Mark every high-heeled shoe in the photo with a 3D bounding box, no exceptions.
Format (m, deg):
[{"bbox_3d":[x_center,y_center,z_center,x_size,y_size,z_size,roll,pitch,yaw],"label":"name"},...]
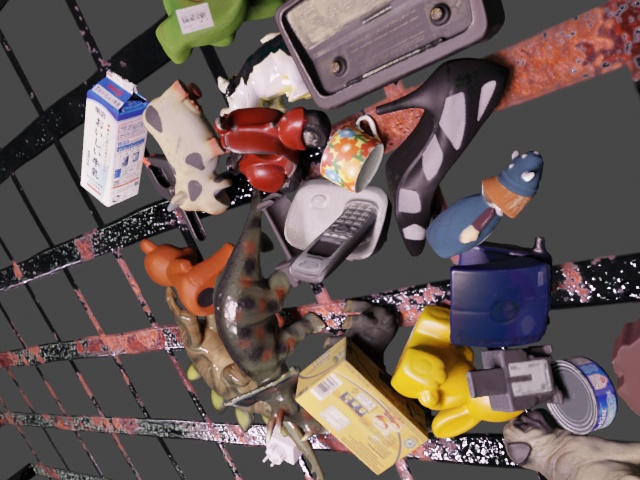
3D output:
[{"bbox_3d":[0.149,-0.088,0.630,0.145,0.086,0.248,-12,130,8],"label":"high-heeled shoe"}]

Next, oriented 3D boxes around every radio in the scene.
[{"bbox_3d":[0.071,-0.238,0.580,0.230,0.073,0.131,-14,104,41],"label":"radio"}]

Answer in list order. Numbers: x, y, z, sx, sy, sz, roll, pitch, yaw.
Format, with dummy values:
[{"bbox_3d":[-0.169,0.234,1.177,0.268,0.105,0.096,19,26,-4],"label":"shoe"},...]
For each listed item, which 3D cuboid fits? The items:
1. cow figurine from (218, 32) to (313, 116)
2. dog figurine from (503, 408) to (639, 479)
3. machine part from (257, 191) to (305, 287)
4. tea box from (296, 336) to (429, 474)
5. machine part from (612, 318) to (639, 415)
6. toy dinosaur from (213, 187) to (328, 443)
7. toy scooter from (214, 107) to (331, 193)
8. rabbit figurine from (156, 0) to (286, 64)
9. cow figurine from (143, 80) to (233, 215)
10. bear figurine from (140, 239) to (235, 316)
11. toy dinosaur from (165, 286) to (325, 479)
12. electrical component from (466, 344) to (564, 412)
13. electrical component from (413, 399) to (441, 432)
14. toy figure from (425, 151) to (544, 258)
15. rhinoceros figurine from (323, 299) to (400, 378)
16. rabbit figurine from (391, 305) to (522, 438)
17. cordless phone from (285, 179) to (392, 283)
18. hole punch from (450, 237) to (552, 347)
[{"bbox_3d":[-0.080,-0.210,0.711,0.167,0.068,0.098,-13,100,37],"label":"cow figurine"},{"bbox_3d":[0.308,0.288,0.636,0.191,0.172,0.121,-2,102,29],"label":"dog figurine"},{"bbox_3d":[-0.042,-0.005,0.791,0.039,0.084,0.138,-8,109,64],"label":"machine part"},{"bbox_3d":[0.059,0.230,0.748,0.098,0.068,0.169,-40,103,15],"label":"tea box"},{"bbox_3d":[0.402,0.138,0.556,0.180,0.056,0.179,18,124,29],"label":"machine part"},{"bbox_3d":[-0.098,0.118,0.822,0.131,0.192,0.404,-7,111,37],"label":"toy dinosaur"},{"bbox_3d":[-0.076,-0.119,0.694,0.184,0.135,0.075,136,133,-62],"label":"toy scooter"},{"bbox_3d":[-0.131,-0.297,0.660,0.159,0.170,0.121,-25,103,0],"label":"rabbit figurine"},{"bbox_3d":[-0.198,-0.126,0.814,0.127,0.085,0.194,-27,98,18],"label":"cow figurine"},{"bbox_3d":[-0.223,0.052,0.947,0.196,0.132,0.120,31,145,48],"label":"bear figurine"},{"bbox_3d":[-0.149,0.254,0.998,0.472,0.105,0.198,42,140,22],"label":"toy dinosaur"},{"bbox_3d":[0.222,0.166,0.636,0.048,0.119,0.075,131,130,-71],"label":"electrical component"},{"bbox_3d":[0.141,0.255,0.823,0.102,0.045,0.078,7,90,31],"label":"electrical component"},{"bbox_3d":[0.190,-0.039,0.607,0.154,0.057,0.064,-40,51,27],"label":"toy figure"},{"bbox_3d":[0.058,0.179,0.806,0.112,0.073,0.190,17,109,-4],"label":"rhinoceros figurine"},{"bbox_3d":[0.185,0.194,0.711,0.173,0.122,0.162,18,128,10],"label":"rabbit figurine"},{"bbox_3d":[-0.002,-0.003,0.690,0.147,0.184,0.088,11,125,31],"label":"cordless phone"},{"bbox_3d":[0.212,0.068,0.639,0.116,0.092,0.142,7,115,29],"label":"hole punch"}]
